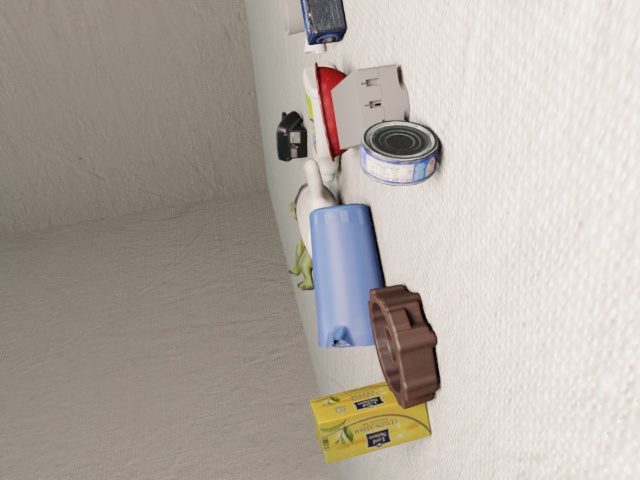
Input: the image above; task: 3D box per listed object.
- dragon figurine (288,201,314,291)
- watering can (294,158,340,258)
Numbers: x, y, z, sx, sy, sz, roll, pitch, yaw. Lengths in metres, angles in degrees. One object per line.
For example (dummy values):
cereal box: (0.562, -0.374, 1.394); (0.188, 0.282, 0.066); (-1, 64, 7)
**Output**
dragon figurine: (-0.006, -0.008, 1.317); (0.415, 0.122, 0.239); (-138, 46, -62)
watering can: (0.003, -0.054, 1.081); (0.229, 0.104, 0.340); (-112, 6, -56)
